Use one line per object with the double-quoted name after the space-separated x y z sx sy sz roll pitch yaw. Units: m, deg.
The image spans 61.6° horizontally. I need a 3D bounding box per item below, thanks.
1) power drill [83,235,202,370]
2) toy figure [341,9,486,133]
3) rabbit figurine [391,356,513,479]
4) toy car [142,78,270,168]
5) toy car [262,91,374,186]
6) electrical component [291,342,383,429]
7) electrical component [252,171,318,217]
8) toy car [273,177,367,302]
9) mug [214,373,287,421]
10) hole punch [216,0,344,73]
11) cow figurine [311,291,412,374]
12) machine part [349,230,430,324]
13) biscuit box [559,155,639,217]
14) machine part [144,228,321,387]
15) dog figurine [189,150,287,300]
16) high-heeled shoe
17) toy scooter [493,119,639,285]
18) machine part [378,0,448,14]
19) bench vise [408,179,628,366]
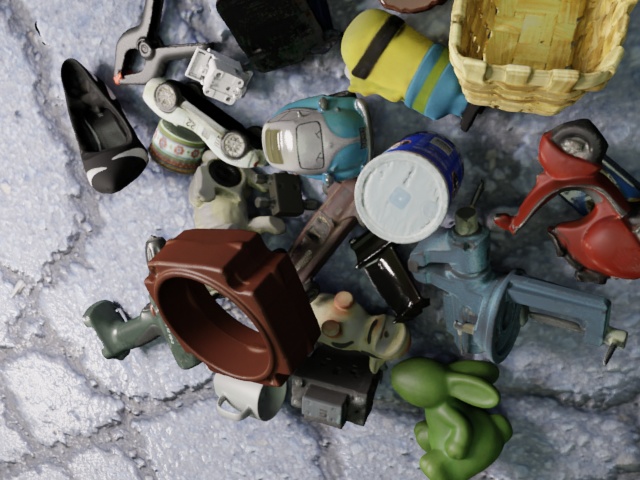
-0.296 0.117 0.910 0.207 0.086 0.231 -18 104 19 "power drill"
0.110 -0.198 0.617 0.180 0.082 0.089 30 133 12 "toy figure"
0.173 0.229 0.731 0.159 0.121 0.170 -33 98 21 "rabbit figurine"
-0.151 -0.160 0.743 0.202 0.073 0.056 36 115 6 "toy car"
-0.018 -0.126 0.666 0.162 0.103 0.109 13 114 42 "toy car"
0.024 0.209 0.777 0.115 0.134 0.058 8 113 17 "electrical component"
-0.048 -0.065 0.744 0.021 0.094 0.063 -32 61 55 "electrical component"
-0.001 -0.002 0.716 0.202 0.053 0.089 -51 61 11 "toy car"
-0.126 0.248 0.873 0.107 0.109 0.080 9 124 32 "mug"
-0.049 -0.281 0.661 0.142 0.092 0.115 -13 134 23 "hole punch"
0.036 0.123 0.759 0.195 0.085 0.127 12 158 31 "cow figurine"
0.095 0.042 0.722 0.084 0.039 0.139 -33 71 24 "machine part"
0.355 -0.020 0.598 0.203 0.063 0.059 41 120 4 "biscuit box"
-0.115 0.088 0.690 0.202 0.087 0.200 1 126 34 "machine part"
-0.156 -0.016 0.795 0.190 0.121 0.172 -44 56 45 "dog figurine"
-0.310 -0.163 0.740 0.086 0.249 0.145 -27 124 -9 "high-heeled shoe"
0.265 -0.021 0.557 0.135 0.075 0.184 -38 89 31 "toy scooter"
0.099 -0.341 0.585 0.180 0.056 0.179 7 111 20 "machine part"
0.232 0.063 0.635 0.241 0.129 0.223 15 123 35 "bench vise"
